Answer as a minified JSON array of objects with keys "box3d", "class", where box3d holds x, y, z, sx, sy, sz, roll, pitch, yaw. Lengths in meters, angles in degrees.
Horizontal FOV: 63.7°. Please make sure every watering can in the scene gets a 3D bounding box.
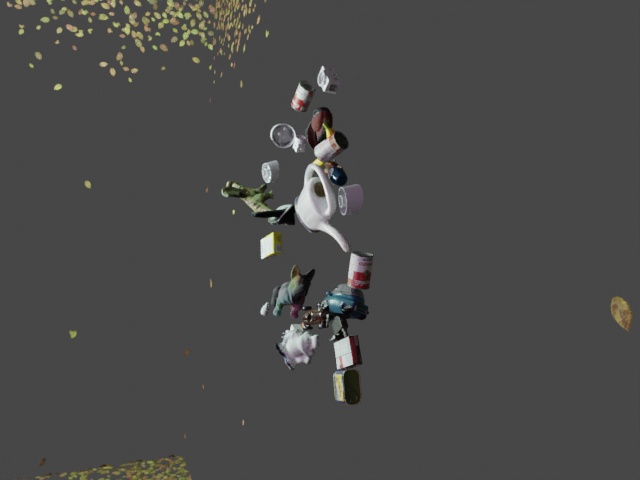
[{"box3d":[0.005,-0.089,1.763,0.220,0.104,0.352,-50,54,59],"class":"watering can"}]

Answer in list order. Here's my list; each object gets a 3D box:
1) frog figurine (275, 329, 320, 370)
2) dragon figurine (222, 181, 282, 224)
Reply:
[{"box3d":[-0.063,0.384,1.885,0.158,0.121,0.140,-36,60,15],"class":"frog figurine"},{"box3d":[-0.330,-0.182,2.339,0.417,0.242,0.120,50,128,58],"class":"dragon figurine"}]
